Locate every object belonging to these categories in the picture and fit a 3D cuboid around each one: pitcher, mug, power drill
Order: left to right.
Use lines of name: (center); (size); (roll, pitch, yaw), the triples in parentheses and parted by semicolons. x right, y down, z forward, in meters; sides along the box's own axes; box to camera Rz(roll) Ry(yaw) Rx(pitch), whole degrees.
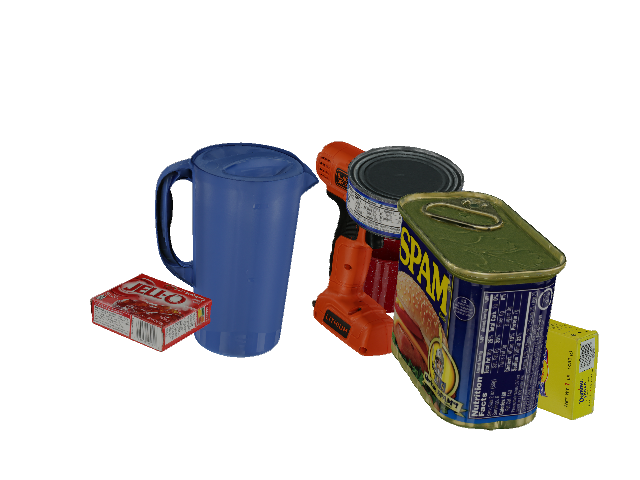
pitcher: (-0.104, 0.012, 1.275); (0.149, 0.243, 0.144); (21, 27, 31)
power drill: (0.053, 0.012, 1.026); (0.057, 0.188, 0.185); (-6, 24, -30)
mug: (0.096, 0.051, 1.466); (0.117, 0.081, 0.093); (18, 25, 28)

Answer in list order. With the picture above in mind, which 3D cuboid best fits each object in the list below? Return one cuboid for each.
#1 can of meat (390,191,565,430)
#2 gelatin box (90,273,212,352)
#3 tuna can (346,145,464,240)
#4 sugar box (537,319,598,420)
can of meat: (0.072, 0.032, 0.522); (0.057, 0.084, 0.102); (-3, 24, -14)
gelatin box: (-0.159, 0.065, 1.002); (0.089, 0.030, 0.073); (19, 27, 28)
tuna can: (0.062, -0.035, 0.789); (0.086, 0.034, 0.086); (2, 33, -2)
sugar box: (0.220, 0.126, 1.180); (0.048, 0.093, 0.177); (-9, 16, -42)
